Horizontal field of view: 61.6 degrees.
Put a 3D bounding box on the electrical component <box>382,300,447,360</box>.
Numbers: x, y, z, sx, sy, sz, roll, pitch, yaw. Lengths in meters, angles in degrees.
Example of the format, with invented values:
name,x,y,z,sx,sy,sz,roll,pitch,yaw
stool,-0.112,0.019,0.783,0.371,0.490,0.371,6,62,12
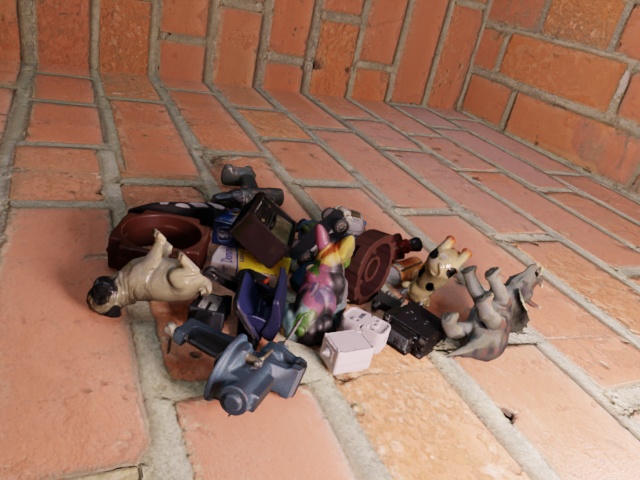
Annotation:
name,x,y,z,sx,sy,sz,roll,pitch,yaw
electrical component,0.195,0.190,1.139,0.115,0.058,0.134,28,30,32

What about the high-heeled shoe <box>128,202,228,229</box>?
name,x,y,z,sx,sy,sz,roll,pitch,yaw
high-heeled shoe,-0.361,-0.075,1.400,0.249,0.086,0.145,12,23,-12

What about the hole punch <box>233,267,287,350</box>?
name,x,y,z,sx,sy,sz,roll,pitch,yaw
hole punch,-0.100,0.125,1.038,0.092,0.115,0.142,-13,35,10

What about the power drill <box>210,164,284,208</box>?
name,x,y,z,sx,sy,sz,roll,pitch,yaw
power drill,-0.236,-0.156,1.614,0.232,0.085,0.207,0,25,-27

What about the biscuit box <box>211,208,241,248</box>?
name,x,y,z,sx,sy,sz,roll,pitch,yaw
biscuit box,-0.216,-0.034,1.347,0.059,0.062,0.203,10,12,1

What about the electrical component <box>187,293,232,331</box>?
name,x,y,z,sx,sy,sz,roll,pitch,yaw
electrical component,-0.219,0.148,1.049,0.075,0.047,0.119,11,27,-2

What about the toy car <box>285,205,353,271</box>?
name,x,y,z,sx,sy,sz,roll,pitch,yaw
toy car,-0.003,-0.004,1.312,0.056,0.202,0.074,46,1,-44

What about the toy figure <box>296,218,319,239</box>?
name,x,y,z,sx,sy,sz,roll,pitch,yaw
toy figure,-0.001,-0.002,1.397,0.082,0.089,0.180,-11,37,-30

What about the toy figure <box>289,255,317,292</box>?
name,x,y,z,sx,sy,sz,roll,pitch,yaw
toy figure,-0.004,0.065,1.253,0.154,0.064,0.057,-37,95,-27

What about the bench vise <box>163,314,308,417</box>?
name,x,y,z,sx,sy,sz,roll,pitch,yaw
bench vise,-0.147,0.193,0.912,0.241,0.128,0.224,26,30,11

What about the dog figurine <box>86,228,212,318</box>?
name,x,y,z,sx,sy,sz,roll,pitch,yaw
dog figurine,-0.327,0.099,1.032,0.172,0.121,0.190,36,75,18

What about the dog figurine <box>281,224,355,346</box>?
name,x,y,z,sx,sy,sz,roll,pitch,yaw
dog figurine,0.004,0.083,1.088,0.109,0.219,0.191,19,26,20

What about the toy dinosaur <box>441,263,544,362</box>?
name,x,y,z,sx,sy,sz,roll,pitch,yaw
toy dinosaur,0.364,0.180,1.156,0.131,0.192,0.405,-20,19,46

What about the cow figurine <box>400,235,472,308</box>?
name,x,y,z,sx,sy,sz,roll,pitch,yaw
cow figurine,0.263,0.085,1.251,0.127,0.194,0.085,-37,73,-24

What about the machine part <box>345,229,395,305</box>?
name,x,y,z,sx,sy,sz,roll,pitch,yaw
machine part,0.107,0.060,1.239,0.056,0.179,0.179,24,28,28

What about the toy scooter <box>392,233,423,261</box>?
name,x,y,z,sx,sy,sz,roll,pitch,yaw
toy scooter,0.167,0.024,1.387,0.135,0.075,0.184,-11,-1,-20

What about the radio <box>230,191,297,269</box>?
name,x,y,z,sx,sy,sz,roll,pitch,yaw
radio,-0.128,-0.030,1.261,0.131,0.073,0.230,44,12,-11

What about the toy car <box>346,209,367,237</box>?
name,x,y,z,sx,sy,sz,roll,pitch,yaw
toy car,0.077,-0.031,1.477,0.109,0.102,0.162,9,24,-5

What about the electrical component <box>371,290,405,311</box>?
name,x,y,z,sx,sy,sz,roll,pitch,yaw
electrical component,0.157,0.147,1.246,0.063,0.021,0.094,26,29,24

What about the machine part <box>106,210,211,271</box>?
name,x,y,z,sx,sy,sz,roll,pitch,yaw
machine part,-0.358,0.017,1.208,0.201,0.087,0.201,10,25,-5
